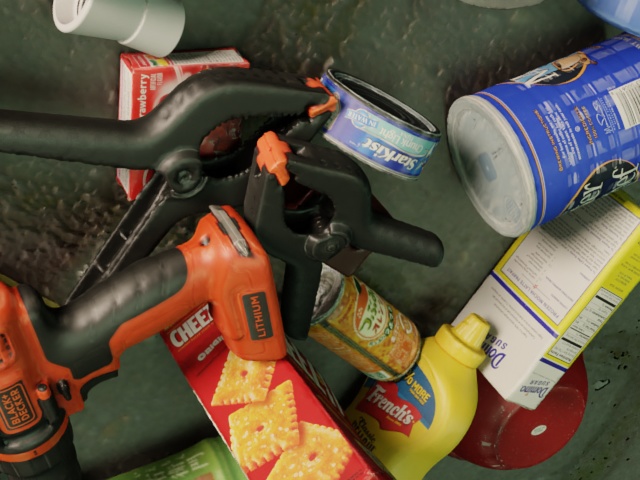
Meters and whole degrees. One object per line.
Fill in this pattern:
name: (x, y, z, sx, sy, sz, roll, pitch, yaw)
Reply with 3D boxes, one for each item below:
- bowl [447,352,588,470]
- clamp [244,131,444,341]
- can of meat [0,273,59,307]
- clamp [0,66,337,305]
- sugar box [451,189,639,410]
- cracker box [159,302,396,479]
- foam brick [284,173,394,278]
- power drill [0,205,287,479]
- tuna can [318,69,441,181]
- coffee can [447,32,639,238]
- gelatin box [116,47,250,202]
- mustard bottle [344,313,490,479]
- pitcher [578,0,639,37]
bowl: (0.177, 0.147, 0.931, 0.162, 0.055, 0.162, -14, 128, -20)
clamp: (-0.004, 0.001, 0.666, 0.120, 0.039, 0.171, -40, 135, 7)
can of meat: (-0.201, 0.072, 0.655, 0.084, 0.058, 0.102, -50, 135, 2)
clamp: (-0.091, -0.049, 0.611, 0.210, 0.036, 0.164, -31, 136, -5)
sugar box: (0.184, 0.036, 0.831, 0.048, 0.093, 0.176, 22, 110, -38)
cracker box: (-0.006, 0.142, 0.718, 0.072, 0.214, 0.164, -38, 132, -3)
foam brick: (0.002, -0.020, 0.717, 0.078, 0.051, 0.053, 30, 104, -40)
power drill: (-0.114, 0.071, 0.630, 0.187, 0.057, 0.184, -24, 138, -17)
tuna can: (0.033, -0.073, 0.675, 0.086, 0.086, 0.034, 18, 110, -37)
coffee can: (0.174, -0.075, 0.742, 0.140, 0.103, 0.103, -23, 130, -14)
gelatin box: (-0.084, -0.070, 0.649, 0.073, 0.030, 0.089, -8, 124, -25)
mustard bottle: (0.068, 0.136, 0.833, 0.058, 0.096, 0.192, 26, 106, -39)
pitcher: (0.256, -0.247, 0.656, 0.149, 0.145, 0.243, 21, 120, 4)
